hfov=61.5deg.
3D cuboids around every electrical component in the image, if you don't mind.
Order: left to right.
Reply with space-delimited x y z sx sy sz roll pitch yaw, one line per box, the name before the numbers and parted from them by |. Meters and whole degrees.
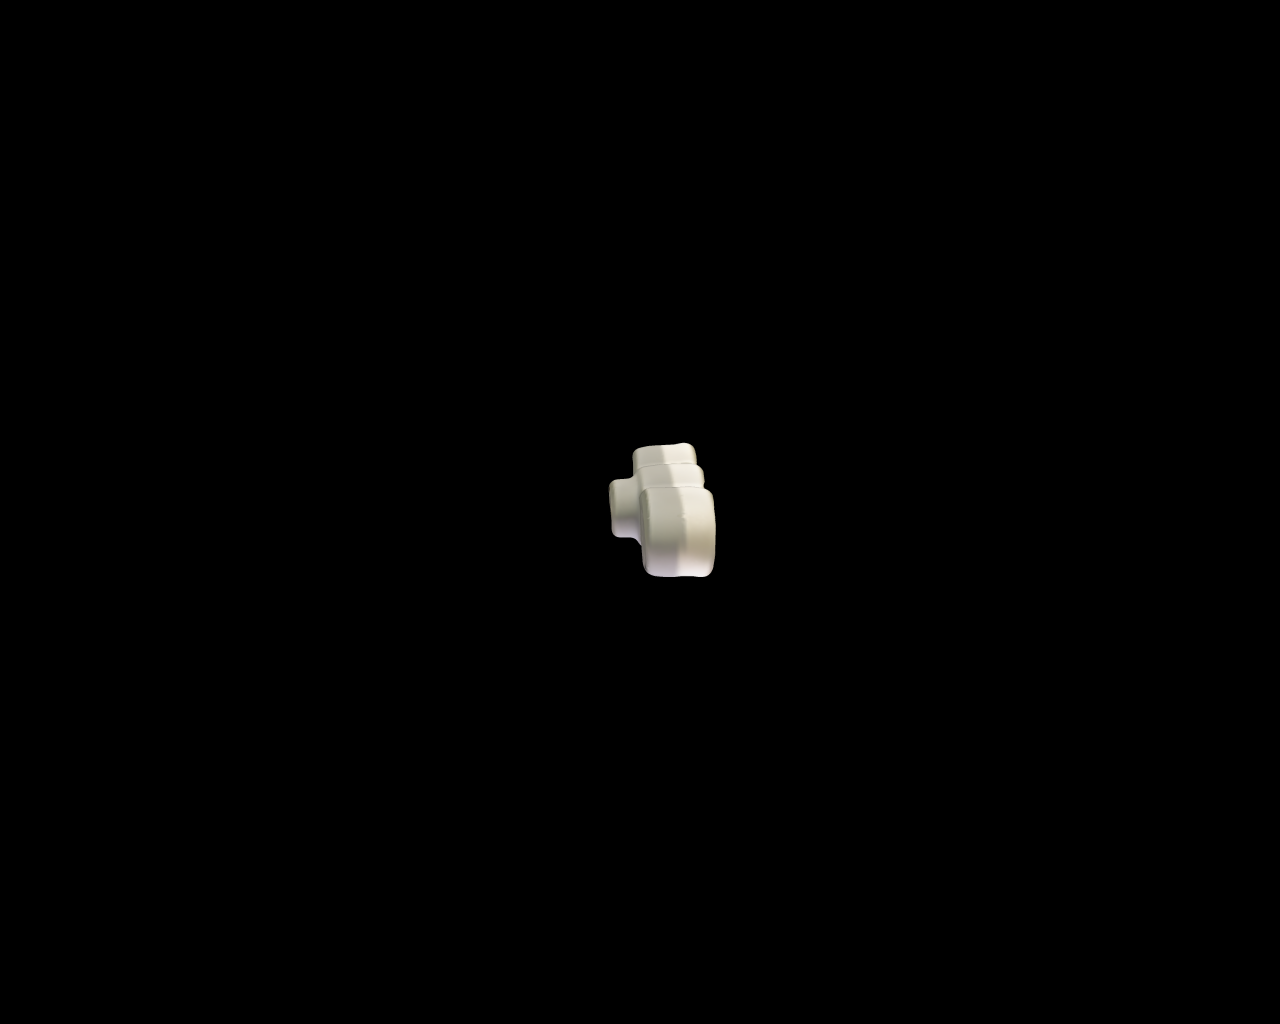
electrical component | 0.001 -0.003 0.650 0.074 0.052 0.138 -1 20 -3
